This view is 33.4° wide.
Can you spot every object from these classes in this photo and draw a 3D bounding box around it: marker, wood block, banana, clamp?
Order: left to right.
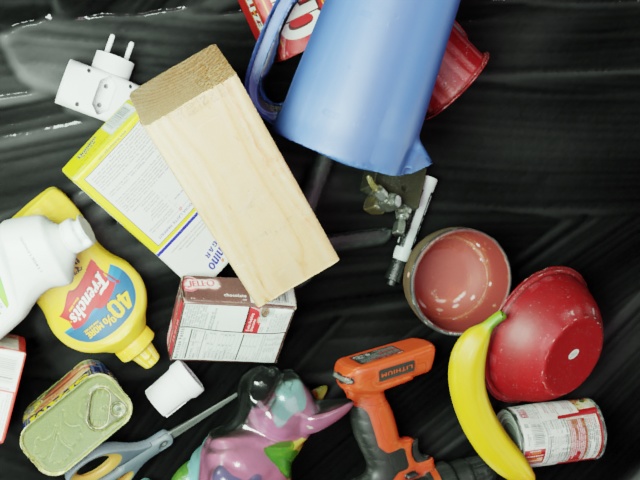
[{"bbox_3d":[-0.075,-0.056,0.948,0.090,0.091,0.206,-31,122,-2],"label":"wood block"},{"bbox_3d":[-0.007,0.001,1.078,0.120,0.039,0.171,44,80,-11],"label":"clamp"},{"bbox_3d":[0.094,-0.009,1.116,0.020,0.020,0.121,20,90,-18],"label":"marker"},{"bbox_3d":[0.170,0.169,1.091,0.070,0.037,0.198,-6,109,23],"label":"banana"}]

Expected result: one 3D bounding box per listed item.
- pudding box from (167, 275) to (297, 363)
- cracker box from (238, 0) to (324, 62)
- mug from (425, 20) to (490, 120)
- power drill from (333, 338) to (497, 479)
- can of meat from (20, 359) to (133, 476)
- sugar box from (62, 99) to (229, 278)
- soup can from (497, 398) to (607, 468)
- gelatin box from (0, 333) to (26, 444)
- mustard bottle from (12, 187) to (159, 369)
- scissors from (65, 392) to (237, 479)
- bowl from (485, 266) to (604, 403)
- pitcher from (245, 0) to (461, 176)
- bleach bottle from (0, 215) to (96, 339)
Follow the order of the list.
[{"bbox_3d":[-0.087,0.079,1.038,0.113,0.039,0.090,5,135,-16],"label":"pudding box"},{"bbox_3d":[0.015,-0.290,1.035,0.213,0.072,0.164,-28,103,-11],"label":"cracker box"},{"bbox_3d":[0.113,-0.189,1.074,0.081,0.093,0.117,43,52,-11],"label":"mug"},{"bbox_3d":[0.095,0.202,1.119,0.184,0.057,0.187,-13,98,-22],"label":"power drill"},{"bbox_3d":[-0.231,0.163,1.003,0.102,0.084,0.057,-40,105,-9],"label":"can of meat"},{"bbox_3d":[-0.146,-0.039,1.006,0.093,0.048,0.176,-47,125,-6],"label":"sugar box"},{"bbox_3d":[0.250,0.211,1.161,0.102,0.069,0.068,-4,97,-16],"label":"soup can"},{"bbox_3d":[-0.297,0.136,0.987,0.030,0.073,0.089,14,93,-17],"label":"gelatin box"},{"bbox_3d":[-0.221,0.049,1.008,0.096,0.058,0.191,-43,106,-8],"label":"mustard bottle"},{"bbox_3d":[-0.167,0.193,1.038,0.201,0.016,0.096,-38,147,-9],"label":"scissors"},{"bbox_3d":[0.247,0.111,1.123,0.161,0.055,0.162,-17,121,-31],"label":"bowl"},{"bbox_3d":[0.045,-0.190,0.965,0.149,0.145,0.243,12,102,-39],"label":"pitcher"},{"bbox_3d":[-0.307,0.058,0.942,0.251,0.068,0.102,-29,103,6],"label":"bleach bottle"}]
